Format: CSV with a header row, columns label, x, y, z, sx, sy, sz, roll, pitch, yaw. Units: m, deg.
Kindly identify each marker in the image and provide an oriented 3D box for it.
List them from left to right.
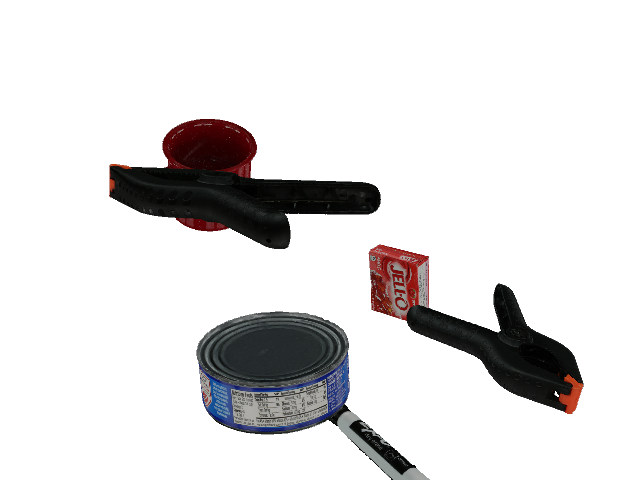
label,x,y,z,sx,sy,sz,roll,pitch,yaw
marker,0.037,0.152,0.801,0.020,0.020,0.121,0,26,-40

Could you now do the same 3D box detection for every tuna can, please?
label,x,y,z,sx,sy,sz,roll,pitch,yaw
tuna can,-0.026,0.074,0.604,0.086,0.034,0.086,-3,22,1

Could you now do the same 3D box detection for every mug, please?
label,x,y,z,sx,sy,sz,roll,pitch,yaw
mug,-0.121,-0.059,1.069,0.117,0.081,0.093,-25,49,-31

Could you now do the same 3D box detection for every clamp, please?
label,x,y,z,sx,sy,sz,roll,pitch,yaw
clamp,-0.076,-0.031,0.801,0.210,0.036,0.164,8,13,18
clamp,0.173,0.091,0.951,0.120,0.039,0.172,-24,43,-35

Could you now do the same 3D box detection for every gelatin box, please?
label,x,y,z,sx,sy,sz,roll,pitch,yaw
gelatin box,0.100,0.055,1.353,0.073,0.089,0.030,16,33,33
